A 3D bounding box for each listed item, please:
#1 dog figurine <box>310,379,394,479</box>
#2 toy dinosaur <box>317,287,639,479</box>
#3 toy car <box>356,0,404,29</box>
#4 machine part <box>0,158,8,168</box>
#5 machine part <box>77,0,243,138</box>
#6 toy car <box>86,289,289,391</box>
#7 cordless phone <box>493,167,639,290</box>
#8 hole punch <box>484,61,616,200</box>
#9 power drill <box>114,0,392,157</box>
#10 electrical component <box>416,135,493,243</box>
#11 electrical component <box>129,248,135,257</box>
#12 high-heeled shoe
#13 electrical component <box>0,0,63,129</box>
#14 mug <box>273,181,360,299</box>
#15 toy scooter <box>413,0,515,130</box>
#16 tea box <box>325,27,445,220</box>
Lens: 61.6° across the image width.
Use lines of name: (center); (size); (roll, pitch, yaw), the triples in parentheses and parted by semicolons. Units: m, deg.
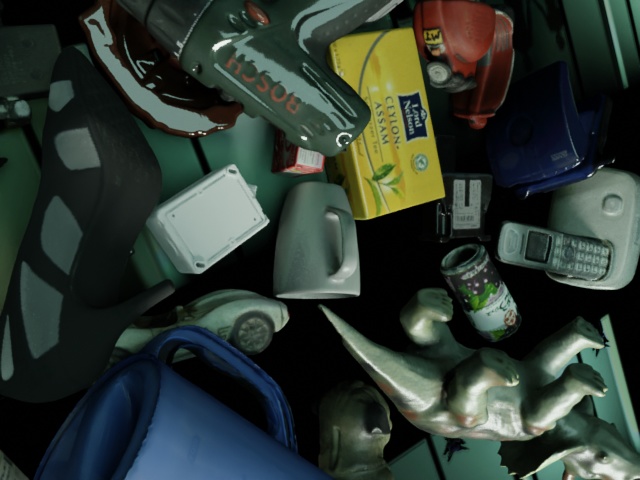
dog figurine: (0.050, 0.243, 0.494); (0.121, 0.172, 0.190); (-8, 103, -35)
toy dinosaur: (0.163, 0.161, 0.564); (0.405, 0.131, 0.192); (17, 123, -9)
toy car: (0.025, -0.250, 0.497); (0.162, 0.109, 0.102); (4, 108, -16)
machine part: (-0.302, -0.081, 0.384); (0.139, 0.039, 0.084); (36, 69, -12)
machine part: (-0.111, -0.176, 0.461); (0.179, 0.056, 0.179); (-2, 94, -24)
toy car: (-0.124, 0.079, 0.454); (0.202, 0.074, 0.056); (-13, 99, -24)
cordless phone: (0.285, -0.023, 0.636); (0.184, 0.089, 0.146); (10, 88, -21)
hole punch: (0.240, -0.117, 0.587); (0.092, 0.142, 0.116); (29, 67, -25)
power drill: (-0.020, -0.193, 0.405); (0.232, 0.086, 0.207); (43, 87, -12)
electrical component: (0.147, -0.057, 0.589); (0.075, 0.048, 0.119); (2, 93, -26)
electrical component: (-0.189, 0.006, 0.450); (0.063, 0.021, 0.094); (-31, 104, -21)
high-heeled shoe: (-0.192, -0.015, 0.391); (0.145, 0.086, 0.249); (-28, 69, 8)
electrical component: (-0.234, -0.132, 0.411); (0.078, 0.045, 0.102); (-9, 96, -23)
mug: (-0.001, -0.001, 0.496); (0.081, 0.109, 0.107); (2, 78, -20)
toy scooter: (0.154, -0.187, 0.560); (0.184, 0.075, 0.135); (-7, 105, -51)
tea box: (0.053, -0.112, 0.532); (0.098, 0.068, 0.169); (-18, 99, -22)
